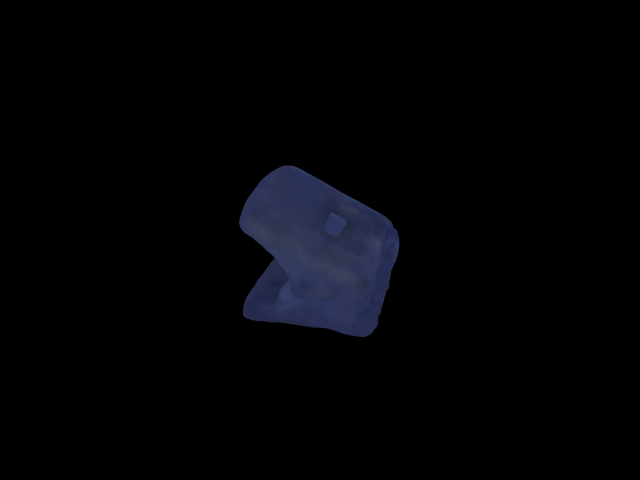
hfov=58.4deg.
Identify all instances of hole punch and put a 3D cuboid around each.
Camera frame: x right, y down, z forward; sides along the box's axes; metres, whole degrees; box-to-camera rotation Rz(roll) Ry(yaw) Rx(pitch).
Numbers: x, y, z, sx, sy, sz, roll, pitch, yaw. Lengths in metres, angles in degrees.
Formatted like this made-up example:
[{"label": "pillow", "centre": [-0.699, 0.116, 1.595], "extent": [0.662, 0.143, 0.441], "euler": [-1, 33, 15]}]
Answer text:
[{"label": "hole punch", "centre": [0.004, 0.001, 0.400], "extent": [0.101, 0.091, 0.109], "euler": [6, 28, 12]}]
